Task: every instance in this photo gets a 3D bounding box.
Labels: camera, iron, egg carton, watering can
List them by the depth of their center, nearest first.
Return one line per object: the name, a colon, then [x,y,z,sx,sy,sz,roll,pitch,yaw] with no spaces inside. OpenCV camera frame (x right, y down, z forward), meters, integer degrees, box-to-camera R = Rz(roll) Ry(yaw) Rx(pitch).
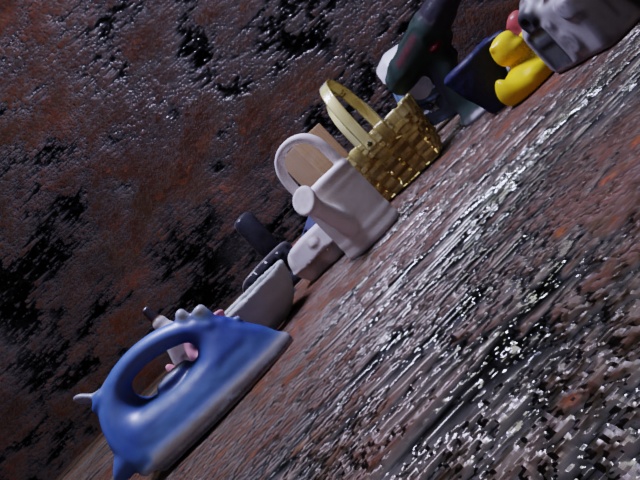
camera: [0.308,-0.281,0.652,0.137,0.101,0.143,-45,4,1]
iron: [-0.173,0.164,0.705,0.258,0.141,0.118,-45,4,1]
watering can: [0.014,-0.072,0.833,0.101,0.194,0.173,-44,4,5]
egg carton: [0.009,0.004,1.011,0.150,0.069,0.107,-44,4,19]

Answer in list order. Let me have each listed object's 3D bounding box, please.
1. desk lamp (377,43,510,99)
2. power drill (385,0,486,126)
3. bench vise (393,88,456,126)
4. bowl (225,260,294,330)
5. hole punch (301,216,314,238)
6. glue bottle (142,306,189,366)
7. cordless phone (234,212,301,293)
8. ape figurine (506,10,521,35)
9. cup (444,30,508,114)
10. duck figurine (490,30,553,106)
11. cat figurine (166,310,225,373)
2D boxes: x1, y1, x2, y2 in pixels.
desk lamp: [0.242,-0.342,1.123,0.203,0.213,0.118,-41,6,41]
power drill: [0.229,-0.313,0.999,0.229,0.208,0.076,-41,6,41]
bench vise: [0.210,-0.338,1.378,0.207,0.220,0.121,-46,4,-11]
bowl: [-0.095,0.114,0.913,0.167,0.075,0.167,-45,4,5]
hole punch: [-0.010,-0.005,1.135,0.101,0.091,0.108,-46,4,-12]
glue bottle: [-0.227,0.172,0.946,0.078,0.173,0.037,-45,4,-8]
cordless phone: [-0.133,0.043,1.223,0.148,0.185,0.094,-47,5,-25]
ape figurine: [0.332,-0.324,0.905,0.078,0.092,0.076,-47,5,-26]
cup: [0.256,-0.245,0.851,0.092,0.095,0.117,-48,5,-40]
duck figurine: [0.267,-0.243,0.782,0.105,0.086,0.077,-46,4,-16]
cat figurine: [-0.167,0.164,0.813,0.127,0.118,0.067,-43,5,21]
